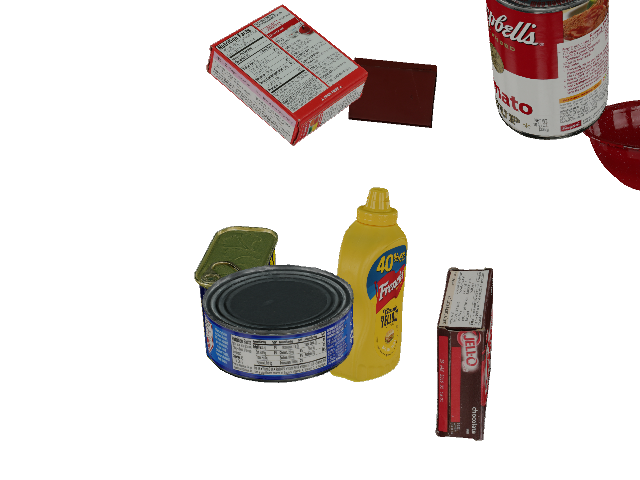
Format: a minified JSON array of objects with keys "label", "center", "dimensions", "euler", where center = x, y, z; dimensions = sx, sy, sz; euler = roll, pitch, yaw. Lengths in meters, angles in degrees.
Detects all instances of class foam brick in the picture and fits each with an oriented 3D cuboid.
[{"label":"foam brick","center":[0.066,-0.135,0.970],"dimensions":[0.078,0.051,0.053],"euler":[6,17,4]}]

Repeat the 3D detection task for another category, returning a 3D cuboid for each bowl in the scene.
[{"label":"bowl","center":[0.319,-0.083,0.974],"dimensions":[0.162,0.055,0.162],"euler":[-5,23,2]}]

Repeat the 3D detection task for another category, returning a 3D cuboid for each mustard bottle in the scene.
[{"label":"mustard bottle","center":[0.052,0.041,1.087],"dimensions":[0.058,0.192,0.096],"euler":[13,17,33]}]

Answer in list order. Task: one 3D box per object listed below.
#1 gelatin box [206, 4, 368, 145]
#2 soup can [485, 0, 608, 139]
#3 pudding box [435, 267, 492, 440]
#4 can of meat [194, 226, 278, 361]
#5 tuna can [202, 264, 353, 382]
[{"label":"gelatin box","center":[-0.024,-0.118,0.749],"dimensions":[0.073,0.089,0.030],"euler":[-39,-19,-32]},{"label":"soup can","center":[0.131,-0.116,0.610],"dimensions":[0.068,0.068,0.102],"euler":[0,-38,14]},{"label":"pudding box","center":[0.108,0.081,0.795],"dimensions":[0.039,0.090,0.113],"euler":[2,22,9]},{"label":"can of meat","center":[-0.069,0.048,0.924],"dimensions":[0.057,0.084,0.102],"euler":[3,29,9]},{"label":"tuna can","center":[-0.023,0.046,0.608],"dimensions":[0.086,0.034,0.086],"euler":[-2,23,0]}]
